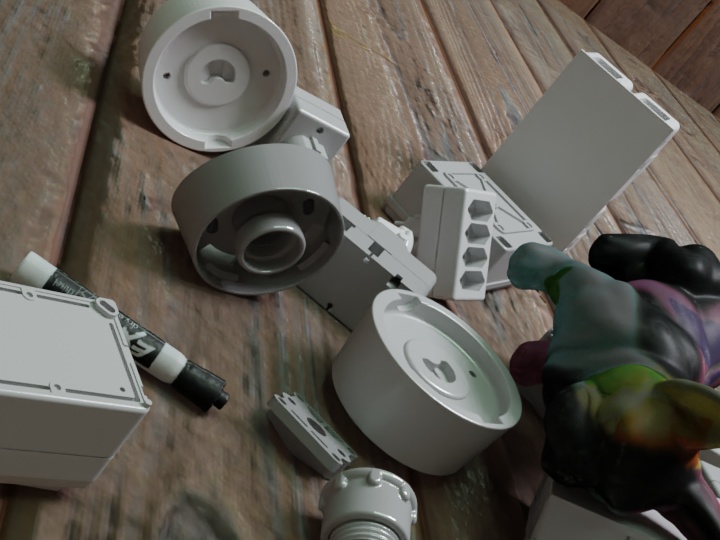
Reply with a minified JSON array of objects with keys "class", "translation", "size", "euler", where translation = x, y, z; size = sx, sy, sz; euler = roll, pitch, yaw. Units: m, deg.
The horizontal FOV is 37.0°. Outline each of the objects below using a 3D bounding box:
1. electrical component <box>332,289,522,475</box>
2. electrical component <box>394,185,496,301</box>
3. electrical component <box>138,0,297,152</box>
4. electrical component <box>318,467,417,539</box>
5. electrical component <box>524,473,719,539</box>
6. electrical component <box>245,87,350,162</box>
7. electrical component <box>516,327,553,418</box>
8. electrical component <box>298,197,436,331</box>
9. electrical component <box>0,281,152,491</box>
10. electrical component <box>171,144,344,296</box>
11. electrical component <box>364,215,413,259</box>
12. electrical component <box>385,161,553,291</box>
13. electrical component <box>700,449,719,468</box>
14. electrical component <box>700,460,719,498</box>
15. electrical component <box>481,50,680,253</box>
[{"class":"electrical component","translation":[0.034,0.070,0.629],"size":[0.108,0.060,0.108],"euler":[32,25,-17]},{"class":"electrical component","translation":[0.056,-0.022,0.819],"size":[0.076,0.083,0.047],"euler":[9,4,36]},{"class":"electrical component","translation":[-0.104,-0.144,0.755],"size":[0.108,0.108,0.060],"euler":[23,23,-33]},{"class":"electrical component","translation":[0.002,0.128,0.506],"size":[0.048,0.048,0.062],"euler":[32,31,-16]},{"class":"electrical component","translation":[0.187,0.171,0.607],"size":[0.186,0.060,0.105],"euler":[22,14,9]},{"class":"electrical component","translation":[-0.043,-0.082,0.777],"size":[0.047,0.065,0.076],"euler":[24,28,-31]},{"class":"electrical component","translation":[0.162,0.089,0.781],"size":[0.096,0.061,0.062],"euler":[44,27,13]},{"class":"electrical component","translation":[0.000,0.000,0.716],"size":[0.089,0.050,0.055],"euler":[40,24,1]},{"class":"electrical component","translation":[-0.142,0.045,0.419],"size":[0.096,0.061,0.061],"euler":[16,33,-43]},{"class":"electrical component","translation":[-0.059,-0.033,0.636],"size":[0.099,0.099,0.064],"euler":[18,38,-39]},{"class":"electrical component","translation":[0.004,-0.019,0.765],"size":[0.062,0.048,0.048],"euler":[30,25,-5]},{"class":"electrical component","translation":[0.093,-0.038,0.908],"size":[0.108,0.056,0.109],"euler":[48,25,19]},{"class":"electrical component","translation":[0.240,0.121,0.843],"size":[0.109,0.056,0.108],"euler":[30,26,-20]},{"class":"electrical component","translation":[0.236,0.181,0.720],"size":[0.047,0.065,0.076],"euler":[25,28,-30]},{"class":"electrical component","translation":[0.185,-0.093,0.975],"size":[0.105,0.186,0.060],"euler":[44,24,11]}]
